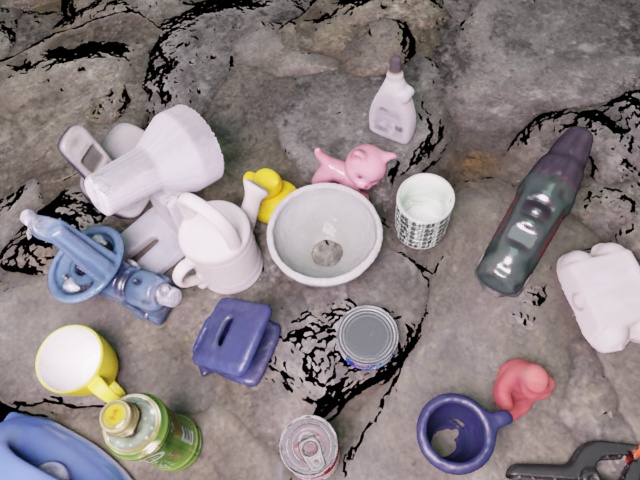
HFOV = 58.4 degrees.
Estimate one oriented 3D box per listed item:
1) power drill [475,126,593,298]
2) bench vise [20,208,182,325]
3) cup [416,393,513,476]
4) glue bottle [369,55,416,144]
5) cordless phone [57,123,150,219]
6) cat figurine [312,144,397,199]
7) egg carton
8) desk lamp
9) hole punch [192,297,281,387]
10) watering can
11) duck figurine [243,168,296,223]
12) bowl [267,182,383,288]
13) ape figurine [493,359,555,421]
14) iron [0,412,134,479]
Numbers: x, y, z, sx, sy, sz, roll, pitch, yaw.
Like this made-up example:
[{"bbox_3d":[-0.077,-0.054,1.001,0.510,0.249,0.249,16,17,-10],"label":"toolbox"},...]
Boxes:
[{"bbox_3d":[0.274,-0.015,0.762,0.075,0.208,0.230,28,69,17],"label":"power drill"},{"bbox_3d":[-0.288,0.026,0.773,0.207,0.220,0.121,2,63,5],"label":"bench vise"},{"bbox_3d":[0.173,0.239,0.705,0.118,0.095,0.091,-17,63,-4],"label":"cup"},{"bbox_3d":[0.116,-0.223,0.897,0.078,0.173,0.037,27,68,16],"label":"glue bottle"},{"bbox_3d":[-0.316,-0.132,0.873,0.094,0.185,0.148,14,65,11],"label":"cordless phone"},{"bbox_3d":[0.049,-0.113,0.877,0.127,0.118,0.067,16,66,12],"label":"cat figurine"},{"bbox_3d":[0.394,0.077,0.786,0.107,0.069,0.150,-14,63,-3],"label":"egg carton"},{"bbox_3d":[-0.230,-0.064,0.818,0.117,0.214,0.203,39,72,21],"label":"desk lamp"},{"bbox_3d":[-0.118,0.136,0.779,0.101,0.091,0.109,17,66,12],"label":"hole punch"},{"bbox_3d":[-0.141,-0.012,0.796,0.100,0.194,0.173,14,65,11],"label":"watering can"},{"bbox_3d":[-0.073,-0.074,0.884,0.104,0.086,0.077,21,67,14],"label":"duck figurine"},{"bbox_3d":[0.008,0.003,0.846,0.167,0.075,0.167,-1,63,3],"label":"bowl"},{"bbox_3d":[0.262,0.184,0.729,0.077,0.092,0.076,-2,63,3],"label":"ape figurine"},{"bbox_3d":[-0.317,0.295,0.684,0.257,0.141,0.119,20,66,13],"label":"iron"}]
